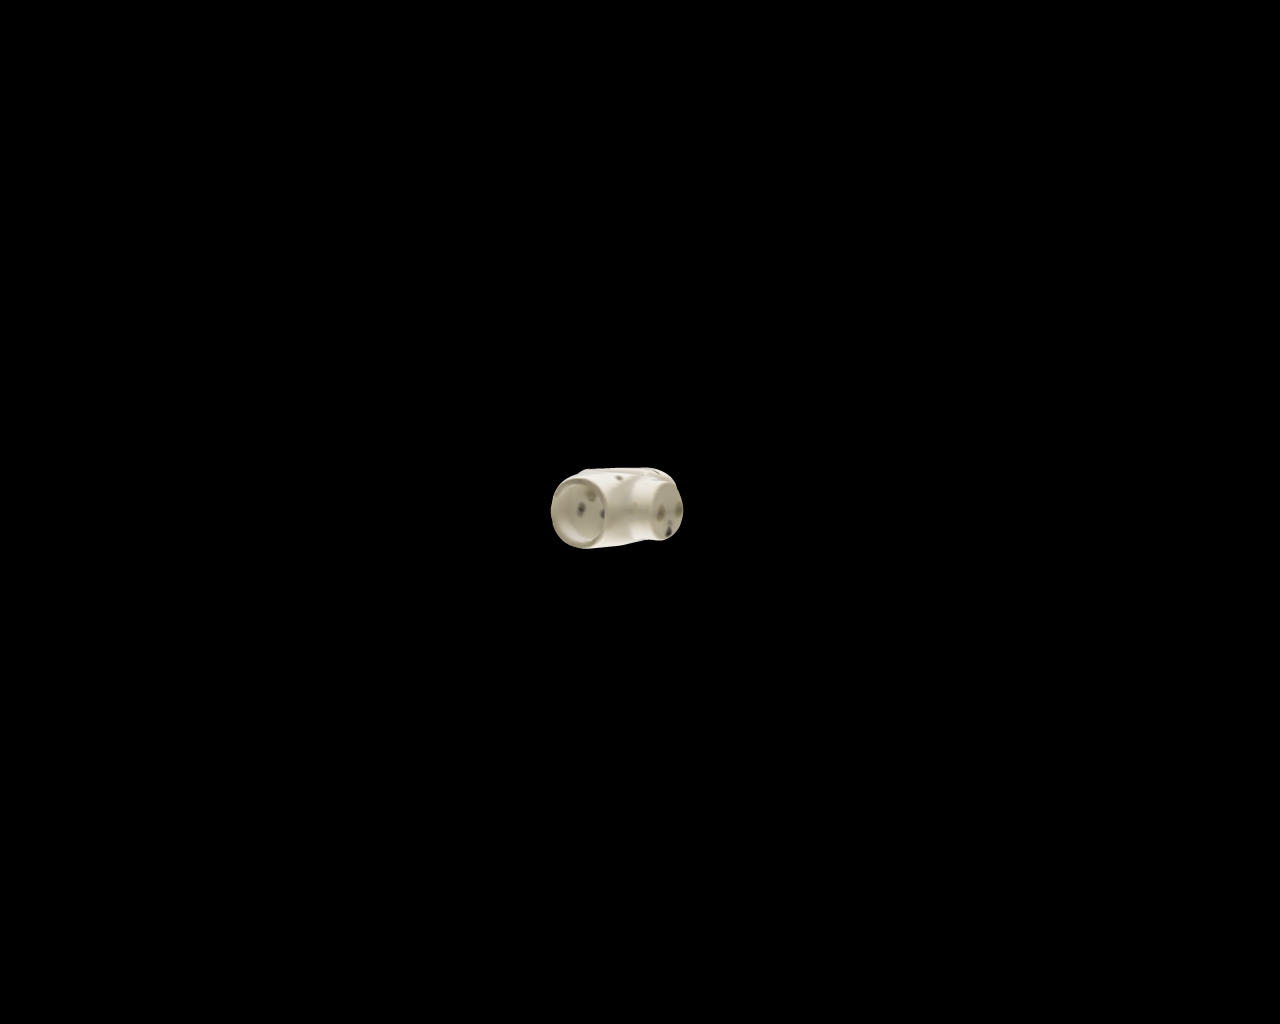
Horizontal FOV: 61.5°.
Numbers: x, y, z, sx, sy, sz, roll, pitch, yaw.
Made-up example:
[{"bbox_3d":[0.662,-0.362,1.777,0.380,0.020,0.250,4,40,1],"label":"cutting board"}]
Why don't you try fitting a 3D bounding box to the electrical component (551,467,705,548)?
[{"bbox_3d":[0.001,-0.003,0.650,0.079,0.043,0.077,5,9,35],"label":"electrical component"}]
